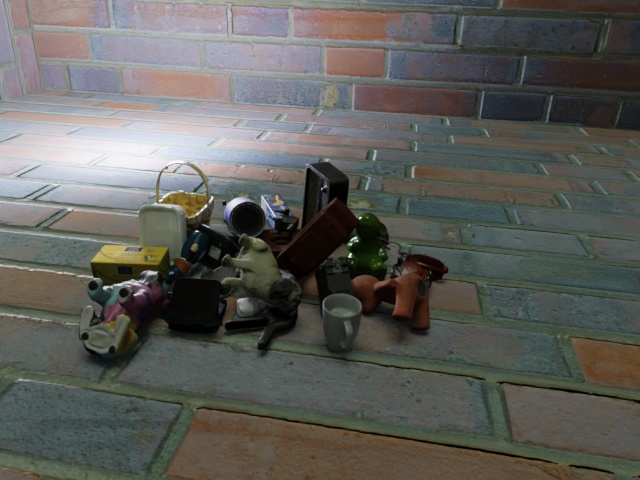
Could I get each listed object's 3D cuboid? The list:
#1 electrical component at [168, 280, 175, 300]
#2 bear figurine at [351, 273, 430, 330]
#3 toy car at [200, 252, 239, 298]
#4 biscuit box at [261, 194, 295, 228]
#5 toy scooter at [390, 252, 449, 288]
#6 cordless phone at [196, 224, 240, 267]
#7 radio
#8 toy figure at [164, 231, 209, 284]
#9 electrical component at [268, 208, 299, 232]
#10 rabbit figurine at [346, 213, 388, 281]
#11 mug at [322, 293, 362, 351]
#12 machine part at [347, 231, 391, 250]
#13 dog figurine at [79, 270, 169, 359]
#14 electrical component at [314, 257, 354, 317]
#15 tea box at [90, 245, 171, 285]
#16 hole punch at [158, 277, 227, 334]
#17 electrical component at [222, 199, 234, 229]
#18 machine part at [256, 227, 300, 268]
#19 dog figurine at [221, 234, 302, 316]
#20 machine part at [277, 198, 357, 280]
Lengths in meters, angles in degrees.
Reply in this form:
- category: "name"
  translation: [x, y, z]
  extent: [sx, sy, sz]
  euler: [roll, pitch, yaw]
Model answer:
- category: "electrical component"
  translation: [-0.335, 0.124, 1.294]
  extent: [0.063, 0.021, 0.094]
  euler: [-3, 25, -10]
- category: "bear figurine"
  translation: [0.144, 0.137, 1.225]
  extent: [0.196, 0.120, 0.132]
  euler: [-11, 60, 35]
- category: "toy car"
  translation: [-0.220, 0.087, 1.343]
  extent: [0.074, 0.056, 0.202]
  euler: [25, 35, 27]
- category: "biscuit box"
  translation: [-0.135, -0.083, 1.691]
  extent: [0.063, 0.059, 0.203]
  euler: [-7, 27, -18]
- category: "toy scooter"
  translation: [0.255, 0.082, 1.368]
  extent: [0.135, 0.075, 0.184]
  euler: [11, 23, 15]
- category: "cordless phone"
  translation: [-0.240, 0.014, 1.480]
  extent: [0.147, 0.088, 0.184]
  euler: [23, 14, 37]
- category: "radio"
  translation: [0.013, -0.097, 1.543]
  extent: [0.073, 0.229, 0.131]
  euler: [-14, 35, -29]
- category: "toy figure"
  translation: [-0.338, 0.049, 1.363]
  extent: [0.058, 0.064, 0.154]
  euler: [23, 69, 13]
- category: "electrical component"
  translation: [-0.102, -0.057, 1.539]
  extent: [0.078, 0.045, 0.102]
  euler: [7, 23, 15]
- category: "rabbit figurine"
  translation: [0.131, 0.003, 1.406]
  extent: [0.121, 0.170, 0.159]
  euler: [11, 28, 15]
- category: "mug"
  translation: [0.048, 0.182, 1.106]
  extent: [0.081, 0.107, 0.110]
  euler: [-8, 32, -16]
- category: "machine part"
  translation: [0.116, -0.023, 1.568]
  extent: [0.079, 0.079, 0.244]
  euler: [-19, 32, -36]
- category: "dog figurine"
  translation: [-0.397, 0.155, 1.147]
  extent: [0.109, 0.191, 0.219]
  euler: [5, -8, 14]
- category: "electrical component"
  translation: [0.029, 0.111, 1.221]
  extent: [0.058, 0.134, 0.115]
  euler: [-2, 69, -14]
- category: "tea box"
  translation: [-0.474, 0.064, 1.354]
  extent: [0.170, 0.068, 0.098]
  euler: [1, 27, -1]
- category: "hole punch"
  translation: [-0.270, 0.154, 1.185]
  extent: [0.142, 0.092, 0.116]
  euler: [6, 57, 3]
- category: "electrical component"
  translation: [-0.260, -0.072, 1.643]
  extent: [0.048, 0.074, 0.119]
  euler: [-12, 25, -26]
- category: "machine part"
  translation: [-0.106, 0.017, 1.492]
  extent: [0.179, 0.056, 0.179]
  euler: [1, 25, -1]
- category: "dog figurine"
  translation: [-0.109, 0.078, 1.223]
  extent: [0.191, 0.121, 0.172]
  euler: [21, 49, 12]
- category: "machine part"
  translation: [-0.003, -0.004, 1.320]
  extent: [0.087, 0.201, 0.201]
  euler: [45, 10, -5]
